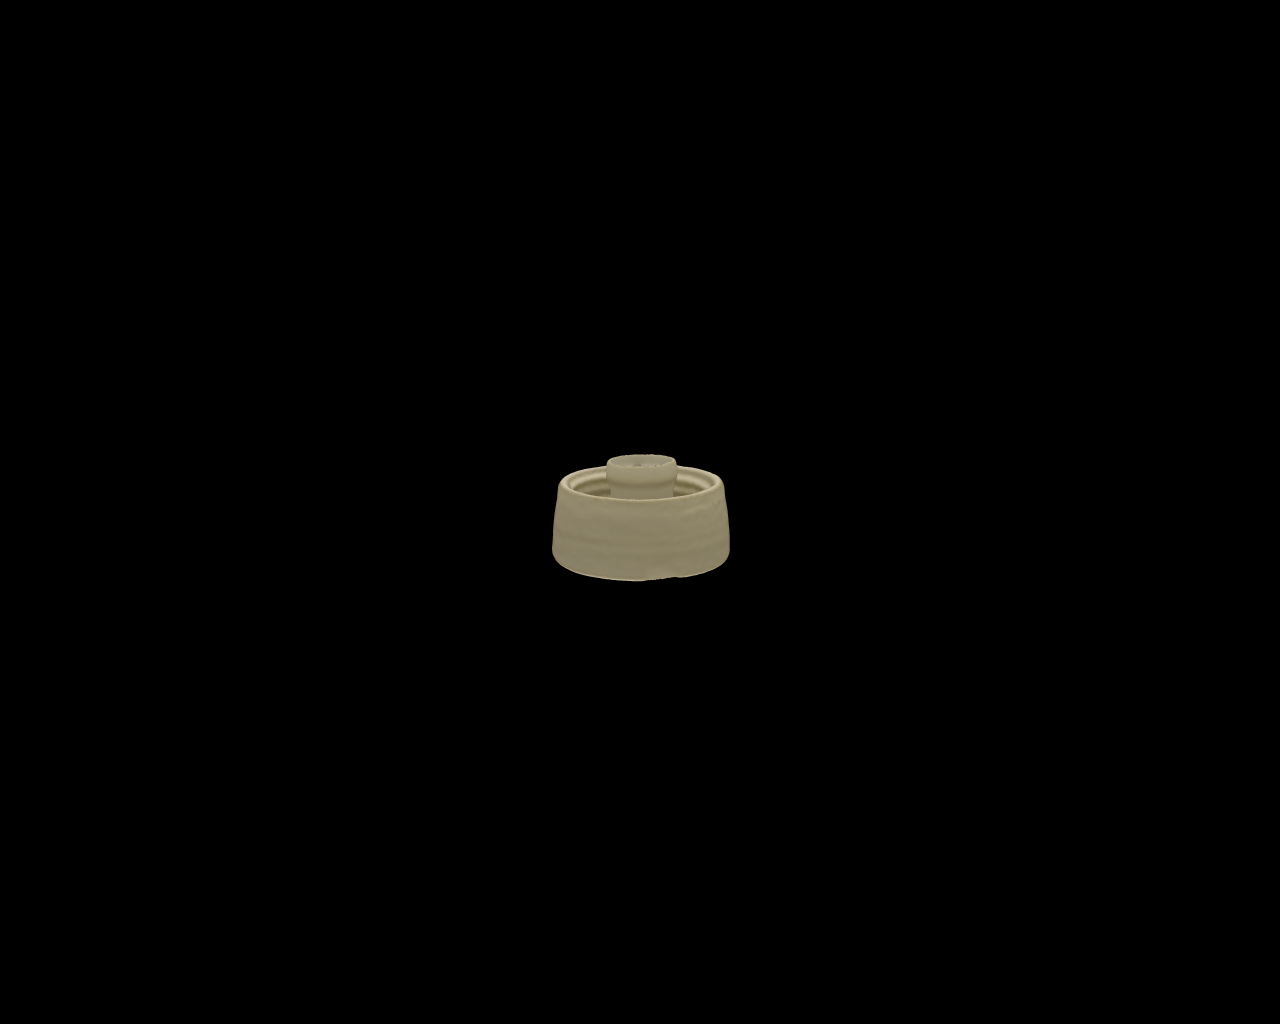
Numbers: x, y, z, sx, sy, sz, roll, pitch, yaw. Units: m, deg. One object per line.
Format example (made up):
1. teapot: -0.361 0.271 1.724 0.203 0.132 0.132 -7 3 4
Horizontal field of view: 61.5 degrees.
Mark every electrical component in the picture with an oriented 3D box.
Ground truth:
1. electrical component: 0.001 -0.003 0.650 0.108 0.060 0.108 0 14 0
